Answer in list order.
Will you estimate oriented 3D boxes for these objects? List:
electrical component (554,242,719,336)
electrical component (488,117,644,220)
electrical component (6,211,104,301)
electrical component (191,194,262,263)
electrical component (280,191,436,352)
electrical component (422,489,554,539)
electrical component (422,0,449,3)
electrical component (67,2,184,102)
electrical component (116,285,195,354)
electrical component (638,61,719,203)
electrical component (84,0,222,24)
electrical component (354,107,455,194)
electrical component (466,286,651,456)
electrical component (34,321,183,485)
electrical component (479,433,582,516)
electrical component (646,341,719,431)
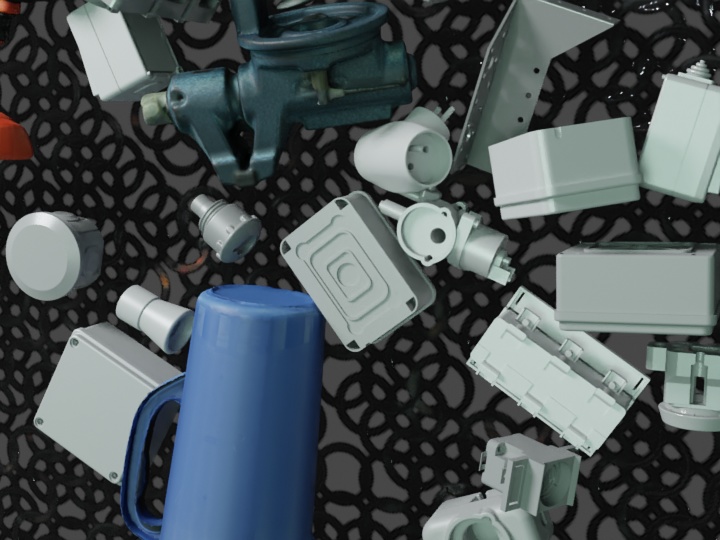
[{"bbox_3d":[0.204,0.010,0.778,0.109,0.109,0.056,1,96,21],"label":"electrical component"},{"bbox_3d":[0.146,-0.071,0.776,0.078,0.113,0.057,-10,92,-10],"label":"electrical component"},{"bbox_3d":[-0.279,-0.015,0.988,0.080,0.051,0.080,3,100,20],"label":"electrical component"},{"bbox_3d":[-0.119,-0.040,0.928,0.062,0.048,0.048,41,110,17],"label":"electrical component"},{"bbox_3d":[0.000,0.000,0.881,0.078,0.057,0.113,-37,85,22],"label":"electrical component"},{"bbox_3d":[0.103,0.215,0.876,0.095,0.059,0.053,-19,92,22],"label":"electrical component"},{"bbox_3d":[0.053,-0.236,0.828,0.055,0.047,0.055,3,100,20],"label":"electrical component"},{"bbox_3d":[-0.207,-0.196,0.925,0.061,0.062,0.096,-23,90,23],"label":"electrical component"},{"bbox_3d":[-0.186,0.042,0.968,0.065,0.044,0.044,28,107,19],"label":"electrical component"},{"bbox_3d":[0.240,-0.100,0.771,0.061,0.062,0.096,19,105,17],"label":"electrical component"},{"bbox_3d":[-0.177,-0.245,0.858,0.089,0.150,0.061,38,109,11],"label":"electrical component"},{"bbox_3d":[0.044,-0.101,0.846,0.079,0.077,0.043,-48,117,-16],"label":"electrical component"},{"bbox_3d":[0.150,0.081,0.834,0.121,0.063,0.078,37,109,12],"label":"electrical component"},{"bbox_3d":[-0.228,0.121,0.988,0.109,0.056,0.108,32,108,13],"label":"electrical component"},{"bbox_3d":[0.133,0.159,0.849,0.064,0.081,0.042,18,105,47],"label":"electrical component"},{"bbox_3d":[0.253,0.086,0.800,0.078,0.058,0.057,4,97,20],"label":"electrical component"}]
